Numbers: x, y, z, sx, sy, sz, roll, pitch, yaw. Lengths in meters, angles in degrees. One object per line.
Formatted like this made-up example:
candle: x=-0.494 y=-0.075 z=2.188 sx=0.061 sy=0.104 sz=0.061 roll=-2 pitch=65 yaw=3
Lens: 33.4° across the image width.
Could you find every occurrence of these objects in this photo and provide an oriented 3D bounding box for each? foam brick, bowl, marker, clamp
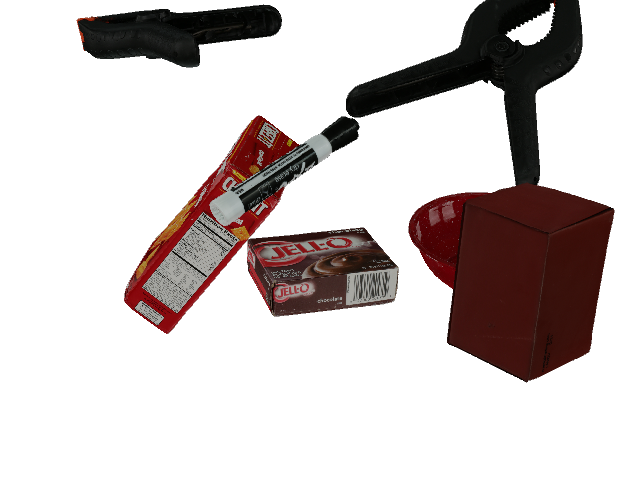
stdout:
foam brick: x=0.099 y=0.018 z=0.510 sx=0.052 sy=0.078 sz=0.051 roll=-16 pitch=30 yaw=-40
bowl: x=0.169 y=0.012 z=1.089 sx=0.162 sy=0.055 sz=0.162 roll=0 pitch=32 yaw=0
marker: x=-0.021 y=-0.049 z=0.713 sx=0.121 sy=0.020 sz=0.020 roll=-35 pitch=16 yaw=-23
clamp: x=-0.118 y=-0.167 z=0.851 sx=0.172 sy=0.039 sz=0.120 roll=15 pitch=25 yaw=39
clamp: x=0.145 y=-0.129 z=0.821 sx=0.165 sy=0.209 sz=0.036 roll=37 pitch=-22 yaw=28

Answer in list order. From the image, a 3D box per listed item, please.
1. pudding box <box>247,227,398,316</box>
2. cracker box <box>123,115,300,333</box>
pudding box: x=0.000 y=0.025 z=0.925 sx=0.113 sy=0.039 sz=0.090 roll=-4 pitch=25 yaw=-17
cracker box: x=-0.121 y=-0.021 z=1.191 sx=0.072 sy=0.214 sz=0.164 roll=36 pitch=24 yaw=-10
